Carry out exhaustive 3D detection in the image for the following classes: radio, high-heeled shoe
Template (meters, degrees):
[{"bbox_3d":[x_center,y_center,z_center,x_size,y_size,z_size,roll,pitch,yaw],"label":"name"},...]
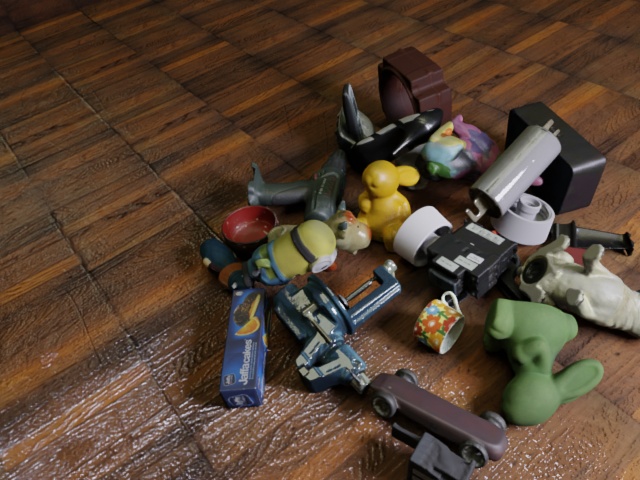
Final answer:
[{"bbox_3d":[0.461,-0.165,1.080,0.073,0.130,0.230,-14,44,-5],"label":"radio"},{"bbox_3d":[0.154,-0.213,1.141,0.145,0.086,0.249,-44,18,-15],"label":"high-heeled shoe"}]

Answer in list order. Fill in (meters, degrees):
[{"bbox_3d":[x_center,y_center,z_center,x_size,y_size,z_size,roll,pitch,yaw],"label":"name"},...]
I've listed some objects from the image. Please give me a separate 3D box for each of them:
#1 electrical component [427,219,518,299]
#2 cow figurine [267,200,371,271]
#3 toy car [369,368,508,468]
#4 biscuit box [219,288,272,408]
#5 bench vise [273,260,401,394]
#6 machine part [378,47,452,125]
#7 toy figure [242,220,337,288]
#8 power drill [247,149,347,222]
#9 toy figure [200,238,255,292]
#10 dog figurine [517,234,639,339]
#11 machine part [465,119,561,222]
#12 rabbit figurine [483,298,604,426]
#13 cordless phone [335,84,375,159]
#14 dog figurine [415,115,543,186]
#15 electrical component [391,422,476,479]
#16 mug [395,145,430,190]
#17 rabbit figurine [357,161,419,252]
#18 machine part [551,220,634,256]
[{"bbox_3d":[0.250,0.035,0.916,0.134,0.058,0.115,-34,43,-20],"label":"electrical component"},{"bbox_3d":[-0.002,-0.003,0.999,0.195,0.127,0.085,-6,47,7],"label":"cow figurine"},{"bbox_3d":[0.164,0.250,0.762,0.202,0.053,0.089,20,30,28],"label":"toy car"},{"bbox_3d":[-0.120,0.174,0.887,0.063,0.059,0.203,-5,45,5],"label":"biscuit box"},{"bbox_3d":[0.046,0.123,0.868,0.240,0.128,0.224,-36,48,-15],"label":"bench vise"},{"bbox_3d":[0.211,-0.315,1.222,0.087,0.201,0.201,-22,47,-9],"label":"machine part"},{"bbox_3d":[-0.056,0.028,0.925,0.180,0.089,0.082,-18,32,25],"label":"toy figure"},{"bbox_3d":[-0.048,-0.119,1.156,0.207,0.085,0.232,7,49,-2],"label":"power drill"},{"bbox_3d":[-0.173,0.055,1.019,0.064,0.057,0.155,-35,55,-16],"label":"toy figure"},{"bbox_3d":[0.431,0.092,0.854,0.121,0.190,0.172,-58,21,1],"label":"dog figurine"},{"bbox_3d":[0.351,-0.123,0.969,0.243,0.079,0.079,-47,53,-9],"label":"machine part"},{"bbox_3d":[0.314,0.189,0.786,0.159,0.121,0.170,8,65,8],"label":"rabbit figurine"},{"bbox_3d":[0.073,-0.288,1.233,0.089,0.184,0.147,-4,45,12],"label":"cordless phone"},{"bbox_3d":[0.317,-0.140,1.058,0.219,0.108,0.191,38,44,14],"label":"dog figurine"},{"bbox_3d":[0.141,0.293,0.712,0.119,0.074,0.048,25,52,23],"label":"electrical component"},{"bbox_3d":[0.216,-0.160,1.161,0.110,0.080,0.107,2,54,0],"label":"mug"},{"bbox_3d":[0.128,-0.083,1.026,0.122,0.173,0.162,19,55,31],"label":"rabbit figurine"},{"bbox_3d":[0.492,0.000,0.976,0.139,0.039,0.084,8,42,19],"label":"machine part"}]
